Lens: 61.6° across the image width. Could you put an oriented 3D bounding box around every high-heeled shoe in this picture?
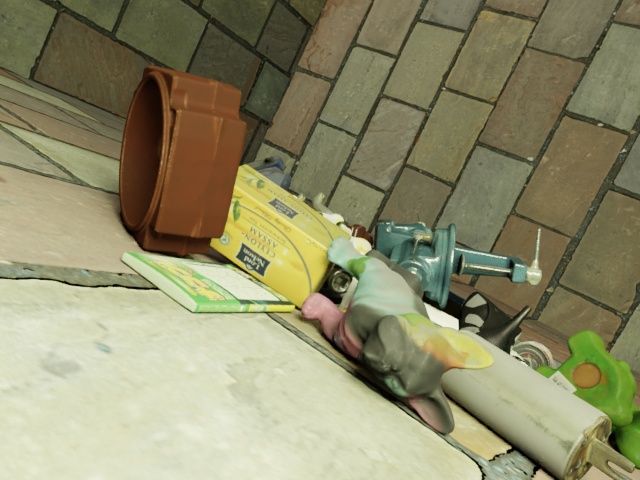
[{"bbox_3d":[0.215,0.148,0.763,0.086,0.145,0.248,45,-9,7],"label":"high-heeled shoe"}]

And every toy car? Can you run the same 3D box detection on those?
[{"bbox_3d":[-0.041,0.036,0.791,0.202,0.053,0.089,21,3,-18],"label":"toy car"}]

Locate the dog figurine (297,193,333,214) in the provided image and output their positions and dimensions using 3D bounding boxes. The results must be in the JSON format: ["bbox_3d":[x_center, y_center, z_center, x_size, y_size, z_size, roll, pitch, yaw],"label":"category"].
[{"bbox_3d":[0.003,0.007,1.097,0.172,0.121,0.191,-23,59,-37],"label":"dog figurine"}]

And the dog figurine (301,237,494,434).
[{"bbox_3d":[0.088,0.099,0.562,0.191,0.108,0.219,24,10,-43],"label":"dog figurine"}]

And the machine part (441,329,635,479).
[{"bbox_3d":[0.201,0.166,0.558,0.079,0.079,0.243,20,7,-44],"label":"machine part"}]

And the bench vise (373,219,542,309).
[{"bbox_3d":[0.195,0.030,0.793,0.241,0.128,0.223,7,7,11],"label":"bench vise"}]

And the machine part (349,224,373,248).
[{"bbox_3d":[-0.002,-0.003,0.880,0.179,0.056,0.179,16,-10,3],"label":"machine part"}]

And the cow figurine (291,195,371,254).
[{"bbox_3d":[-0.011,-0.013,0.736,0.168,0.068,0.098,25,4,20],"label":"cow figurine"}]

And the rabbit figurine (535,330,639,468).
[{"bbox_3d":[0.407,0.226,0.747,0.170,0.121,0.159,40,0,-36],"label":"rabbit figurine"}]

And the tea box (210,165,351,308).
[{"bbox_3d":[-0.059,-0.006,0.671,0.170,0.098,0.068,32,29,8],"label":"tea box"}]

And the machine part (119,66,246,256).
[{"bbox_3d":[-0.174,-0.096,0.638,0.087,0.201,0.201,7,16,-34],"label":"machine part"}]

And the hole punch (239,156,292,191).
[{"bbox_3d":[-0.096,-0.072,0.834,0.142,0.116,0.092,63,7,-85],"label":"hole punch"}]

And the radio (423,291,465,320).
[{"bbox_3d":[0.210,0.120,1.028,0.230,0.073,0.131,33,8,39],"label":"radio"}]
